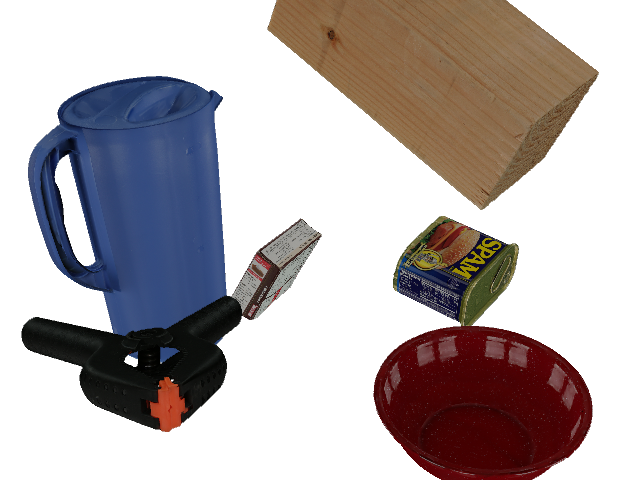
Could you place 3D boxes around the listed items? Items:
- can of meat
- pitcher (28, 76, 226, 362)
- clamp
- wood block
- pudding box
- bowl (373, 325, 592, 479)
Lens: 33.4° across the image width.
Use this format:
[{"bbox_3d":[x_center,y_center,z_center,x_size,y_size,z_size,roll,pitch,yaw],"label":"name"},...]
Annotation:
[{"bbox_3d":[0.132,0.028,1.044,0.084,0.057,0.101,26,45,27],"label":"can of meat"},{"bbox_3d":[-0.156,-0.013,0.949,0.149,0.243,0.145,-2,26,5],"label":"pitcher"},{"bbox_3d":[-0.109,0.077,0.731,0.164,0.036,0.210,-9,14,-21],"label":"clamp"},{"bbox_3d":[0.074,-0.132,0.744,0.090,0.206,0.091,-36,-19,-38],"label":"wood block"},{"bbox_3d":[-0.053,0.034,1.256,0.039,0.090,0.113,35,32,8],"label":"pudding box"},{"bbox_3d":[0.120,0.135,0.808,0.162,0.055,0.162,0,35,0],"label":"bowl"}]
